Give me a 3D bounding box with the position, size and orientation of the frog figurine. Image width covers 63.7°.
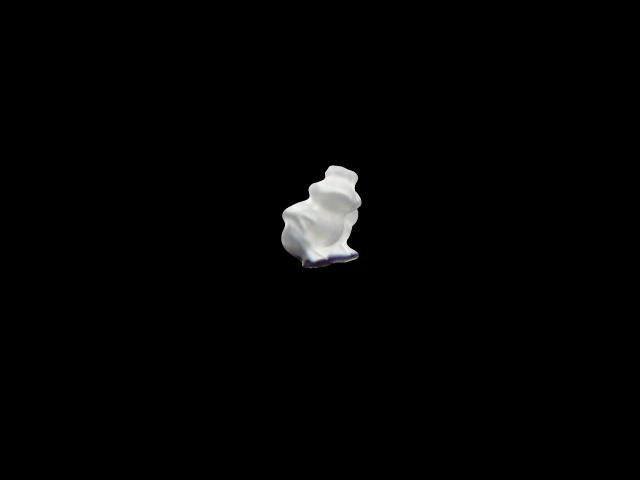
[{"bbox_3d":[0.003,-0.043,0.850,0.137,0.159,0.123,-3,6,-23],"label":"frog figurine"}]
